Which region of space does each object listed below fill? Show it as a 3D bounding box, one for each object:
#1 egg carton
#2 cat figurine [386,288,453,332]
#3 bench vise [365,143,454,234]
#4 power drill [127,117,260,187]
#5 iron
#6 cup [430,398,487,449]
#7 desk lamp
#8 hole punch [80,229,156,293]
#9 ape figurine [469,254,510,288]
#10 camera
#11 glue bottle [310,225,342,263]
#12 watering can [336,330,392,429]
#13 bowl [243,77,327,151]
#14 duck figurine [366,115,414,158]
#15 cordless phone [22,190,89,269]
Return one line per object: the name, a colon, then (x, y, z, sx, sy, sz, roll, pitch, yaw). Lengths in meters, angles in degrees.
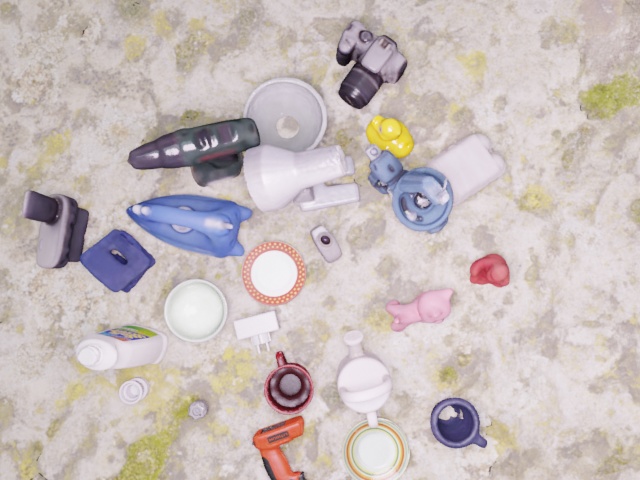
egg carton: (0.287, -0.142, 1.141, 0.150, 0.069, 0.107, -35, 86, -2)
cat figurine: (0.195, 0.135, 1.096, 0.128, 0.117, 0.067, -19, 85, -1)
bench vise: (0.161, -0.094, 1.063, 0.207, 0.219, 0.121, 27, 86, 3)
power drill: (-0.220, -0.160, 1.075, 0.229, 0.208, 0.075, -19, 85, -1)
iron: (-0.269, -0.040, 1.100, 0.258, 0.141, 0.119, 10, 86, 1)
cup: (0.260, 0.347, 1.091, 0.117, 0.095, 0.092, 35, 87, 3)
desk lamp: (-0.028, -0.120, 1.069, 0.203, 0.213, 0.118, -11, 85, 0)
hole punch: (-0.394, 0.038, 1.120, 0.108, 0.091, 0.101, 41, 87, 3)
ape figurine: (0.338, 0.062, 1.114, 0.078, 0.092, 0.076, 41, 87, 3)
camera: (0.084, -0.344, 1.142, 0.143, 0.101, 0.137, 35, 87, 3)
glue bottle: (0.010, 0.004, 1.079, 0.037, 0.173, 0.078, -35, 86, -2)
watering can: (0.077, 0.257, 1.049, 0.101, 0.194, 0.173, -35, 86, -2)
bowl: (-0.068, -0.234, 1.147, 0.167, 0.074, 0.167, 0, 86, 0)
duck figurine: (0.142, -0.211, 1.139, 0.104, 0.086, 0.077, 36, 87, 3)
cordless phone: (-0.520, -0.021, 1.078, 0.094, 0.185, 0.148, 3, 86, 1)
